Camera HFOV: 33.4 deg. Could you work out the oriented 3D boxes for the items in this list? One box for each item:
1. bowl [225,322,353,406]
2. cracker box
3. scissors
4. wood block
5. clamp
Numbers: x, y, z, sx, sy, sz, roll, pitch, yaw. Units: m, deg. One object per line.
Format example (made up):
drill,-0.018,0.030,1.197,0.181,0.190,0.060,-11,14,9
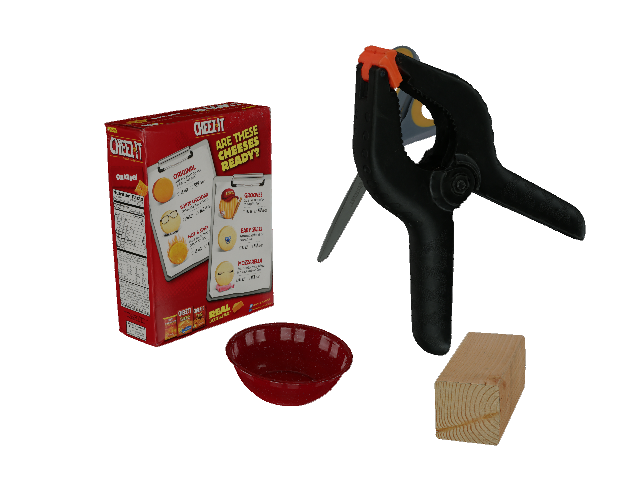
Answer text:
bowl,-0.041,0.164,1.359,0.162,0.055,0.162,4,22,-2
cracker box,-0.126,-0.021,1.061,0.072,0.214,0.163,13,21,41
scissors,0.064,-0.070,0.911,0.096,0.201,0.016,10,-11,21
wood block,0.235,0.210,1.548,0.091,0.090,0.205,3,16,20
clamp,0.062,-0.022,0.574,0.171,0.120,0.039,47,-14,-23
